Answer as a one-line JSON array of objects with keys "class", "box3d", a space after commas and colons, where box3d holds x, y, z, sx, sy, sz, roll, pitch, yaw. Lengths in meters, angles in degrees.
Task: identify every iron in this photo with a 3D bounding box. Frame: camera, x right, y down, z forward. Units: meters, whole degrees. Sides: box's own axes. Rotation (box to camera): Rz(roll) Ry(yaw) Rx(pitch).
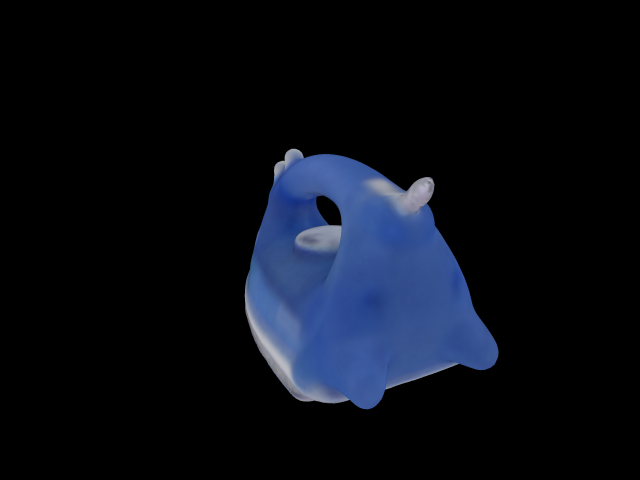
[{"class": "iron", "box3d": [0.004, 0.001, 0.400, 0.119, 0.141, 0.257, -10, 22, -26]}]
